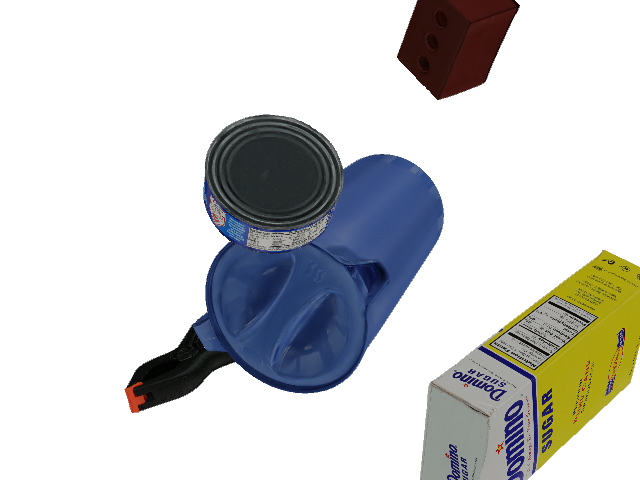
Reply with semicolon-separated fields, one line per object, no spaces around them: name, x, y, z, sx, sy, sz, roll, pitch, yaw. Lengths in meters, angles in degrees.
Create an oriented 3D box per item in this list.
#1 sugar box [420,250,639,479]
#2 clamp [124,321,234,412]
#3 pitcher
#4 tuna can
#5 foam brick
sugar box;0.131;0.085;0.630;0.048;0.093;0.175;27;43;32
clamp;-0.130;0.129;1.128;0.120;0.039;0.171;-9;20;36
pitcher;0.009;0.016;0.888;0.149;0.145;0.242;23;29;15
tuna can;-0.030;-0.035;0.667;0.086;0.086;0.034;0;-31;-10
foam brick;0.099;-0.152;0.779;0.051;0.053;0.078;-26;-28;-30
